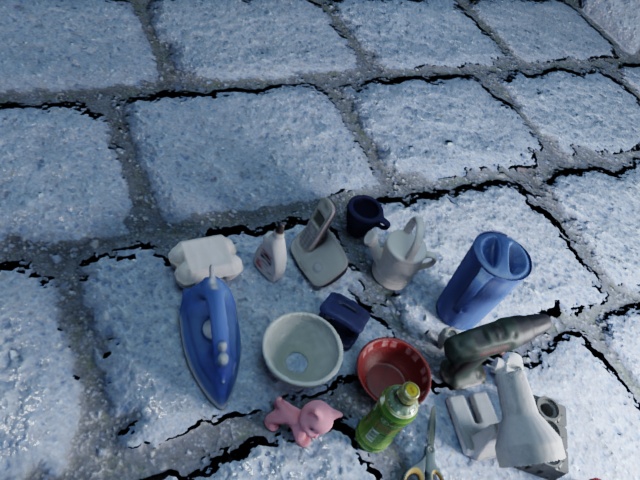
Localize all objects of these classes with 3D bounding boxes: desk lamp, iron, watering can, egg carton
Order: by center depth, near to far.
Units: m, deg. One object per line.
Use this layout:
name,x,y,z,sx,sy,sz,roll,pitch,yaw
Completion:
desk lamp,0.351,0.354,1.097,0.118,0.213,0.203,-2,53,-19
iron,-0.200,0.180,1.105,0.119,0.141,0.258,-4,53,-21
egg carton,-0.248,0.047,1.245,0.151,0.069,0.107,-12,57,-26
watering can,0.189,0.024,1.326,0.173,0.194,0.100,-5,54,-21

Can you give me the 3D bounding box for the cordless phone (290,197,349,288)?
cordless phone,0.012,0.005,1.289,0.094,0.185,0.147,-21,61,-31

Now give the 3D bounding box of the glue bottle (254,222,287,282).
glue bottle,-0.101,0.017,1.250,0.078,0.173,0.037,42,52,17

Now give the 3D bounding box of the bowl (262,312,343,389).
bowl,-0.041,0.233,1.159,0.167,0.074,0.167,9,50,-11

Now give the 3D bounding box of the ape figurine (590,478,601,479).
ape figurine,0.529,0.495,1.122,0.078,0.092,0.076,12,49,-8

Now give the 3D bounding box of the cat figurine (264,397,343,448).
cat figurine,-0.029,0.325,1.059,0.127,0.117,0.067,25,49,2

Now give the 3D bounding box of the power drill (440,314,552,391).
power drill,0.347,0.231,1.200,0.230,0.208,0.075,-8,55,-24

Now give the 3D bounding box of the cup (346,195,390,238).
cup,0.114,-0.044,1.423,0.117,0.095,0.092,32,49,9

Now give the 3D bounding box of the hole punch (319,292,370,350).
hole punch,0.049,0.162,1.236,0.108,0.091,0.101,30,49,7
